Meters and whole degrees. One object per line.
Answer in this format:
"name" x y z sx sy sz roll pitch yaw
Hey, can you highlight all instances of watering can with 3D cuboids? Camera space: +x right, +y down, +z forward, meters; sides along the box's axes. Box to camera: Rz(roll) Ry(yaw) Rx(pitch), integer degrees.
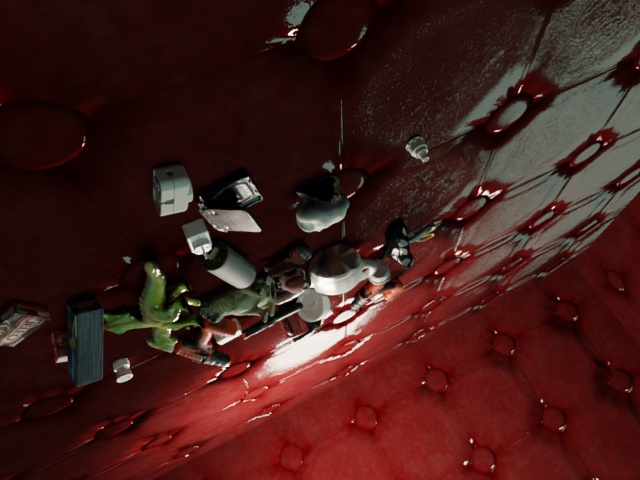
"watering can" 0.011 0.116 1.583 0.348 0.106 0.220 -17 152 -3

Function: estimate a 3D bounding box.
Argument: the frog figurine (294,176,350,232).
"frog figurine" 0.004 -0.062 1.230 0.139 0.124 0.155 -37 148 -31

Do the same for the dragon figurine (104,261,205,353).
"dragon figurine" -0.428 0.178 1.260 0.243 0.125 0.401 -20 145 0
